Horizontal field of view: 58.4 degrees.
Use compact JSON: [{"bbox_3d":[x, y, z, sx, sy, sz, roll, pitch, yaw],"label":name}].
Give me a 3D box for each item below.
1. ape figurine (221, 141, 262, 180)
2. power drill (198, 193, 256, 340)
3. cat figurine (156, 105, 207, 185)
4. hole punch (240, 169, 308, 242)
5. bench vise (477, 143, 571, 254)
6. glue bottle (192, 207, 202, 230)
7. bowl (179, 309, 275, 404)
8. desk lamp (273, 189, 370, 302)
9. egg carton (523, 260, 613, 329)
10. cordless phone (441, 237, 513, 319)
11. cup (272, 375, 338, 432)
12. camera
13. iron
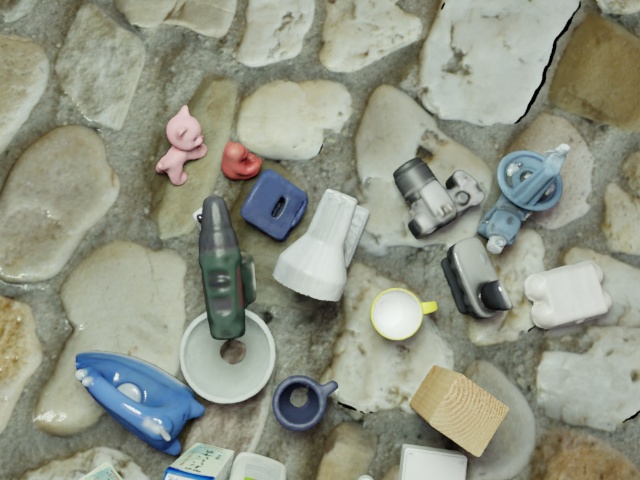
[{"bbox_3d":[-0.152,-0.153,1.063,0.076,0.092,0.078,-29,83,-4],"label":"ape figurine"},{"bbox_3d":[-0.159,0.053,0.973,0.075,0.208,0.230,-7,82,-1],"label":"power drill"},{"bbox_3d":[-0.258,-0.176,1.052,0.067,0.118,0.128,32,83,4],"label":"cat figurine"},{"bbox_3d":[-0.080,-0.063,1.051,0.101,0.091,0.109,29,82,4],"label":"hole punch"},{"bbox_3d":[0.365,-0.073,0.991,0.121,0.220,0.207,11,82,1],"label":"bench vise"},{"bbox_3d":[-0.193,-0.026,1.003,0.037,0.173,0.078,-40,84,-6],"label":"glue bottle"},{"bbox_3d":[-0.159,0.202,1.019,0.167,0.075,0.167,0,82,0],"label":"bowl"},{"bbox_3d":[0.009,0.004,0.980,0.118,0.213,0.203,21,82,3],"label":"desk lamp"},{"bbox_3d":[0.450,0.101,1.043,0.150,0.069,0.107,-14,82,-3],"label":"egg carton"},{"bbox_3d":[0.284,0.062,0.988,0.094,0.185,0.147,-24,82,-4],"label":"cordless phone"},{"bbox_3d":[-0.023,0.273,1.000,0.118,0.095,0.091,-27,83,-4],"label":"cup"},{"bbox_3d":[0.209,-0.093,1.053,0.143,0.101,0.137,-32,83,-5],"label":"camera"},{"bbox_3d":[-0.334,0.266,0.974,0.258,0.141,0.119,30,82,4],"label":"iron"}]
